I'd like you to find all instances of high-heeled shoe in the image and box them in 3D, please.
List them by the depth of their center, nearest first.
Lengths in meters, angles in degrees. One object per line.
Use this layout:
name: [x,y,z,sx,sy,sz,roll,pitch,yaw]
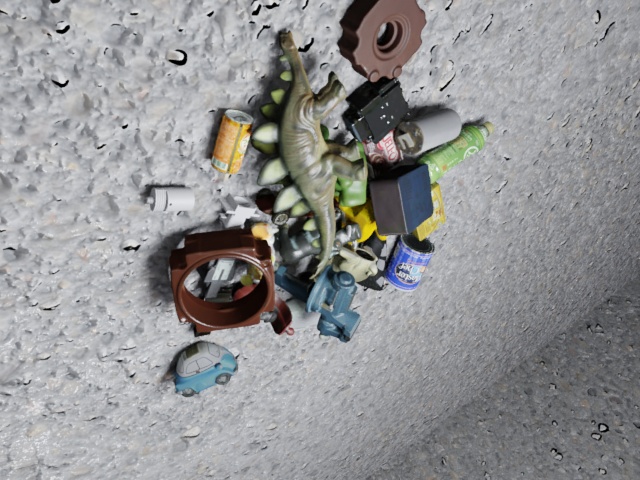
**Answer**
high-heeled shoe: [0.151,0.051,1.480,0.248,0.086,0.145,65,44,-70]

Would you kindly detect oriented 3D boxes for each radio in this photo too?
radio: [0.191,-0.094,1.223,0.229,0.073,0.131,-30,113,-58]

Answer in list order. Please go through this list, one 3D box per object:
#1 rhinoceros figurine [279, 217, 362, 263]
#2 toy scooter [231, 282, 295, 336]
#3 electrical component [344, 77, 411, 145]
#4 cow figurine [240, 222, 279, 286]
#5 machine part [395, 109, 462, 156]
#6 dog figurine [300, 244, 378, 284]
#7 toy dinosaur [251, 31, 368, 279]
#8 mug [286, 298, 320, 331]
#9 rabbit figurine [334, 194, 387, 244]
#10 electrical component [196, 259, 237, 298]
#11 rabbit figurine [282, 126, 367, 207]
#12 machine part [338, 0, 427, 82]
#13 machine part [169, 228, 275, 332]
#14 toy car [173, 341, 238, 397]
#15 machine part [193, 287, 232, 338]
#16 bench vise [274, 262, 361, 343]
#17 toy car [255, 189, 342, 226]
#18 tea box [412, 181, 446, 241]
rhinoceros figurine: [-0.002,-0.004,1.205,0.190,0.112,0.073,-17,142,4]
toy scooter: [-0.123,0.168,1.274,0.075,0.135,0.183,-48,141,10]
electrical component: [0.115,-0.268,1.117,0.134,0.058,0.114,-42,141,-1]
cow figurine: [-0.125,0.020,1.172,0.068,0.098,0.167,13,123,-1]
machine part: [0.245,-0.246,1.208,0.243,0.079,0.079,-25,142,-42]
dog figurine: [0.045,0.093,1.325,0.121,0.173,0.190,8,115,-37]
toy dinosaur: [-0.018,-0.141,1.000,0.199,0.105,0.470,-14,112,5]
mug: [-0.061,0.197,1.412,0.107,0.081,0.109,-10,139,-20]
rabbit figurine: [0.128,-0.069,1.283,0.173,0.122,0.162,-45,140,-29]
electrical component: [-0.222,0.065,1.155,0.075,0.048,0.119,-1,128,-39]
rabbit figurine: [0.008,-0.143,1.104,0.170,0.121,0.158,-6,128,-19]
machine part: [0.120,-0.386,1.006,0.179,0.056,0.179,-23,138,-23]
machine part: [-0.194,0.084,1.082,0.201,0.087,0.201,-6,121,-11]
toy car: [-0.287,0.299,1.300,0.162,0.109,0.102,-20,116,-10]
machine part: [-0.252,0.164,1.237,0.084,0.039,0.138,1,125,-49]
bench vise: [-0.014,0.129,1.243,0.129,0.241,0.223,-56,167,-33]
toy car: [-0.046,-0.069,1.144,0.202,0.089,0.053,-8,135,-36]
tea box: [0.271,-0.087,1.424,0.098,0.068,0.169,-35,144,-8]
